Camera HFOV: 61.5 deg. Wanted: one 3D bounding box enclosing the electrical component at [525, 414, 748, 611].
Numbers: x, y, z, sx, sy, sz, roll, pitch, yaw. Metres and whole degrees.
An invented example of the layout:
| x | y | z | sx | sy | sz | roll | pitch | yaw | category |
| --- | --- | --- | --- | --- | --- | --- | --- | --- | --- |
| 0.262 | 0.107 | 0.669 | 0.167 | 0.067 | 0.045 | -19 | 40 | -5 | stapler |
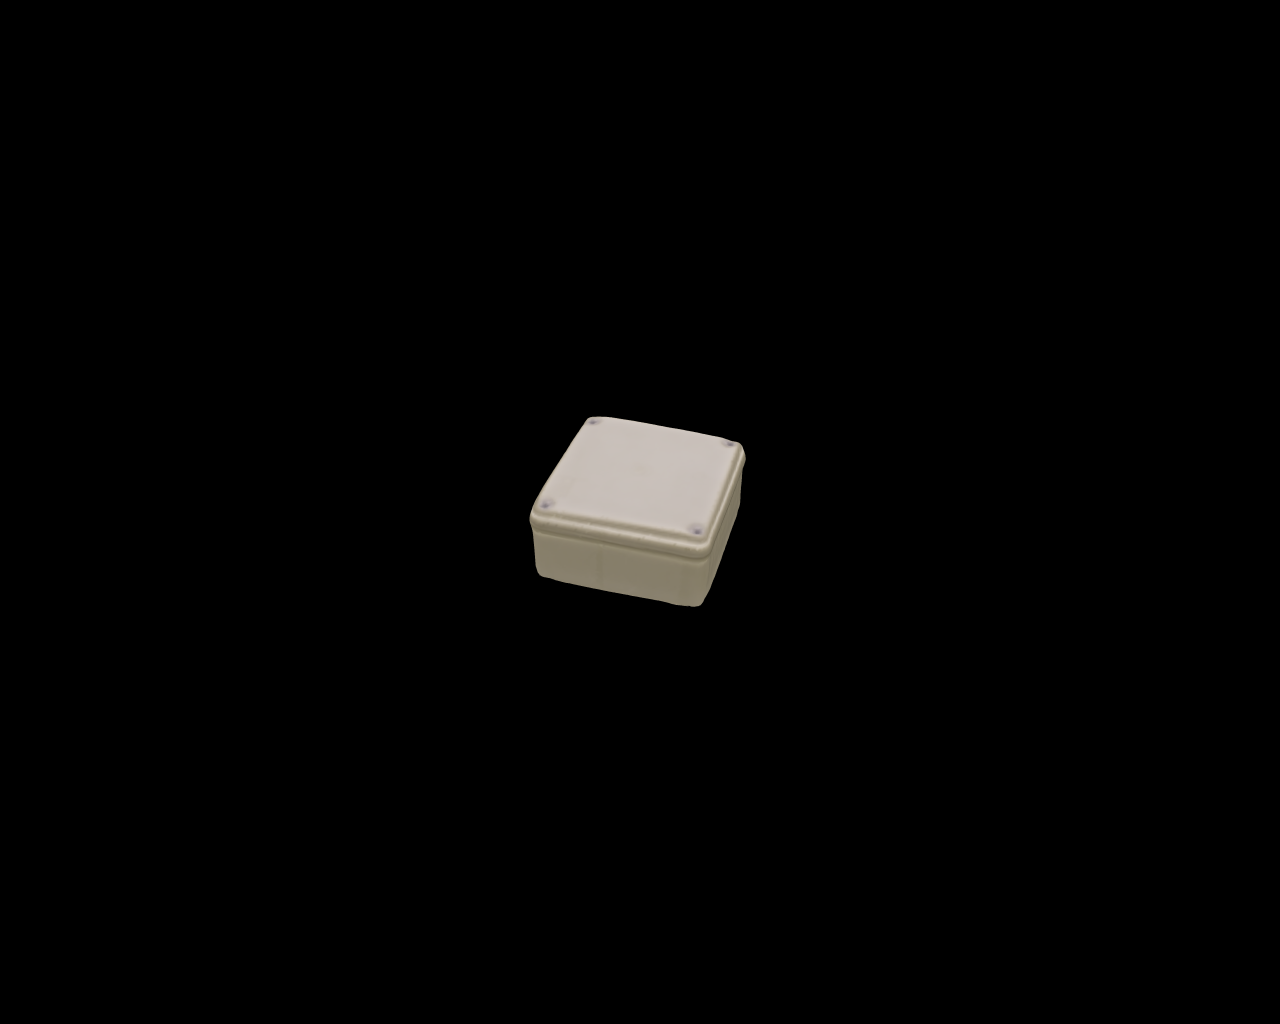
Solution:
| x | y | z | sx | sy | sz | roll | pitch | yaw | category |
| --- | --- | --- | --- | --- | --- | --- | --- | --- | --- |
| 0.001 | -0.003 | 0.650 | 0.109 | 0.056 | 0.109 | 11 | 40 | 13 | electrical component |
